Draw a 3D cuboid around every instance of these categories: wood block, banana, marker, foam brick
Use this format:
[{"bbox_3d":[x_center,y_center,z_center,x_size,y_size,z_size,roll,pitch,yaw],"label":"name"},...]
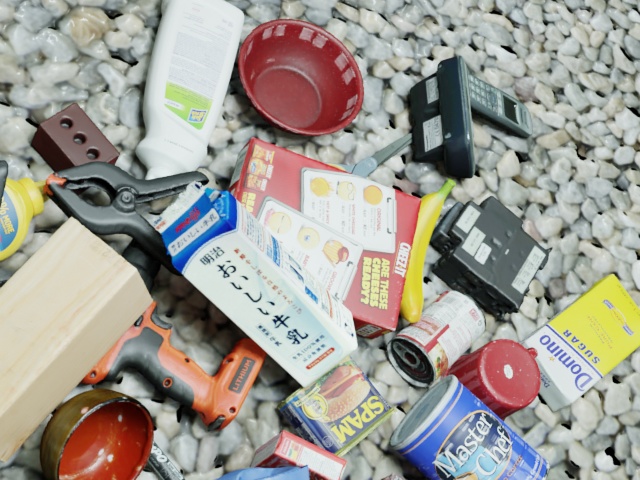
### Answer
[{"bbox_3d":[-0.263,0.092,0.995,0.090,0.091,0.206,37,73,15],"label":"wood block"},{"bbox_3d":[0.112,0.017,1.249,0.037,0.070,0.197,23,60,-11],"label":"banana"},{"bbox_3d":[-0.169,0.210,1.064,0.020,0.020,0.121,-36,84,-33],"label":"marker"},{"bbox_3d":[-0.263,-0.098,1.149,0.078,0.051,0.052,48,57,3],"label":"foam brick"}]

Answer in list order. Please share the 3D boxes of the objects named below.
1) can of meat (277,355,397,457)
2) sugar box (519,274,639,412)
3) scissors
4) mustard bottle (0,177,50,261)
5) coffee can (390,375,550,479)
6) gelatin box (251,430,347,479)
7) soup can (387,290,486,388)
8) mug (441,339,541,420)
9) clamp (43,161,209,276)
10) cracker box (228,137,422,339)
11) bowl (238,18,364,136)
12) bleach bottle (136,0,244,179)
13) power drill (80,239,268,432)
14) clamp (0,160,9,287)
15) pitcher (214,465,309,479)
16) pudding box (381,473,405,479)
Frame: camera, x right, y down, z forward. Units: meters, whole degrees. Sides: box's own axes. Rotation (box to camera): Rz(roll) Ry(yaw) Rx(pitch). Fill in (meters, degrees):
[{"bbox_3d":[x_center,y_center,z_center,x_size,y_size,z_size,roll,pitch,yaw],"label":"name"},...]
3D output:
[{"bbox_3d":[0.017,0.181,1.138,0.101,0.058,0.084,-33,80,-33],"label":"can of meat"},{"bbox_3d":[0.323,0.124,1.305,0.175,0.048,0.093,-32,82,-33],"label":"sugar box"},{"bbox_3d":[0.061,-0.072,1.301,0.201,0.016,0.096,-17,76,-29],"label":"scissors"},{"bbox_3d":[-0.351,-0.017,1.065,0.191,0.058,0.096,-28,98,-33],"label":"mustard bottle"},{"bbox_3d":[0.161,0.230,1.149,0.140,0.103,0.102,42,57,-1],"label":"coffee can"},{"bbox_3d":[-0.024,0.230,1.076,0.073,0.089,0.030,28,58,-9],"label":"gelatin box"},{"bbox_3d":[0.134,0.111,1.215,0.102,0.069,0.068,-38,85,-33],"label":"soup can"},{"bbox_3d":[0.205,0.157,1.216,0.117,0.082,0.093,-27,79,-31],"label":"mug"},{"bbox_3d":[-0.195,-0.044,1.106,0.171,0.039,0.120,25,54,-14],"label":"clamp"},{"bbox_3d":[-0.008,0.001,1.194,0.213,0.072,0.164,19,69,-15],"label":"cracker box"},{"bbox_3d":[-0.030,-0.185,1.290,0.162,0.055,0.162,9,63,-19],"label":"bowl"},{"bbox_3d":[-0.162,-0.168,1.222,0.102,0.068,0.250,20,62,-13],"label":"bleach bottle"},{"bbox_3d":[-0.150,0.098,1.105,0.187,0.057,0.184,29,60,-6],"label":"power drill"},{"bbox_3d":[-0.332,0.036,1.028,0.209,0.036,0.164,-40,120,-21],"label":"clamp"},{"bbox_3d":[-0.062,0.333,0.970,0.149,0.145,0.243,-10,82,-5],"label":"pitcher"},{"bbox_3d":[0.089,0.315,1.116,0.090,0.039,0.113,30,58,-9],"label":"pudding box"}]
